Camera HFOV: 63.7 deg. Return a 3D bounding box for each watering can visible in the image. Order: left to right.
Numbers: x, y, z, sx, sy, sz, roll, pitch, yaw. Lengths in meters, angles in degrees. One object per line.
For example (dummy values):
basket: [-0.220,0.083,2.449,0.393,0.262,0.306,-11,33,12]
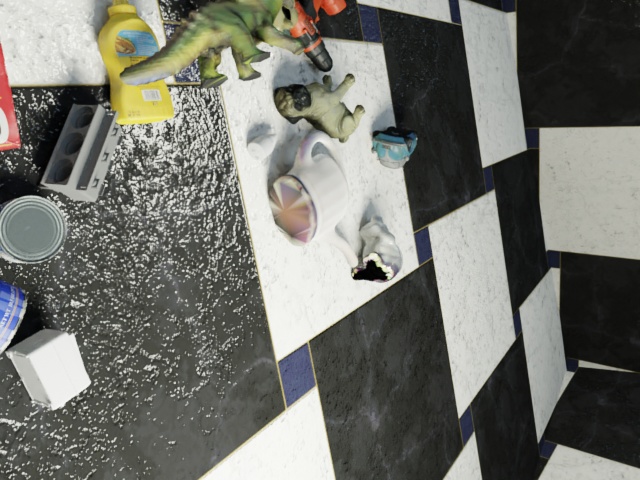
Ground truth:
watering can: [0.003,-0.055,1.101,0.228,0.104,0.342,-37,121,-47]

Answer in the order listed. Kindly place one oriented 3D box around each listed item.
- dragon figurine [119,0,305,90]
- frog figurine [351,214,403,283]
dragon figurine: [-0.168,-0.389,0.847,0.415,0.121,0.242,-25,97,-45]
frog figurine: [0.150,0.022,1.275,0.134,0.123,0.163,96,11,-48]
